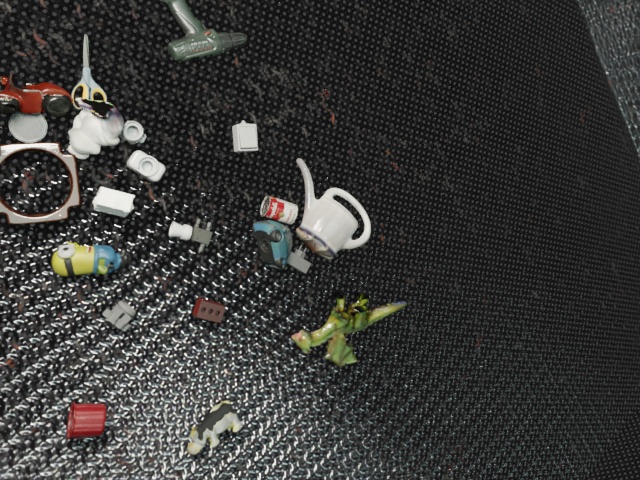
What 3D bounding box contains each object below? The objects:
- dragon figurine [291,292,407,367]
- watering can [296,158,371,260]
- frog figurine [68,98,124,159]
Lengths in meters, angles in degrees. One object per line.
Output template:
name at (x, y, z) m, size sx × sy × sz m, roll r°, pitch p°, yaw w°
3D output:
dragon figurine at (0.103, 0.312, 1.740) m, size 0.410 × 0.124 × 0.240 m, roll 5°, pitch 107°, yaw -25°
watering can at (0.005, -0.084, 1.663) m, size 0.346 × 0.103 × 0.226 m, roll 40°, pitch 76°, yaw -8°
frog figurine at (-0.591, -0.283, 1.359) m, size 0.137 × 0.125 × 0.156 m, roll 26°, pitch 118°, yaw 5°
